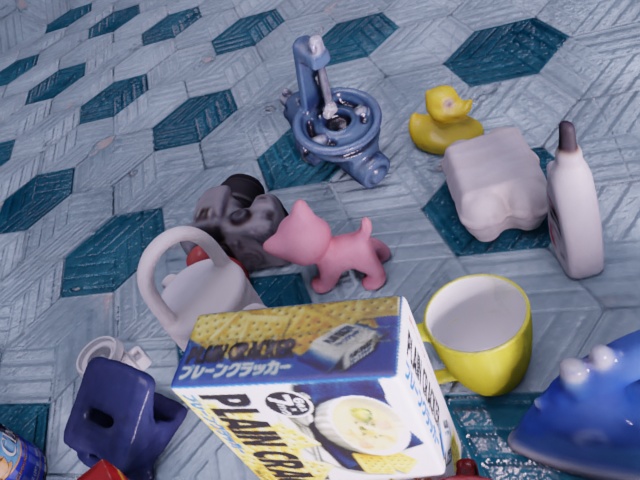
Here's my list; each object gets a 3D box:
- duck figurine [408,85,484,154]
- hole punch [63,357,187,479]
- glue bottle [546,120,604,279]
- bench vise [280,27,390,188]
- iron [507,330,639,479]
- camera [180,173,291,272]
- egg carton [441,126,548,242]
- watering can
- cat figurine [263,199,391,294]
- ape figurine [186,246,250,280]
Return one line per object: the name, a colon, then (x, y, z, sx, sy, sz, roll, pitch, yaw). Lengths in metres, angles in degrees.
duck figurine: (0.166, -0.171, 0.783, 0.104, 0.086, 0.078, 11, 53, 34)
hole punch: (-0.211, 0.188, 0.597, 0.108, 0.091, 0.101, 8, 51, 33)
glue bottle: (0.239, -0.043, 0.547, 0.037, 0.173, 0.078, -17, 42, 10)
bench vise: (-0.011, -0.181, 0.780, 0.206, 0.220, 0.122, 17, 56, 38)
iron: (0.259, 0.100, 0.413, 0.258, 0.142, 0.118, -15, 42, 12)
camera: (-0.105, -0.035, 0.767, 0.143, 0.101, 0.137, -9, 44, 19)
egg carton: (0.205, -0.069, 0.670, 0.107, 0.070, 0.150, -17, 42, 10)
watering can: (-0.110, 0.067, 0.593, 0.172, 0.194, 0.101, -1, 47, 26)
cat figurine: (0.006, 0.002, 0.659, 0.127, 0.118, 0.067, -9, 44, 19)
ape figurine: (-0.133, 0.042, 0.708, 0.076, 0.092, 0.077, -27, 41, -1)
